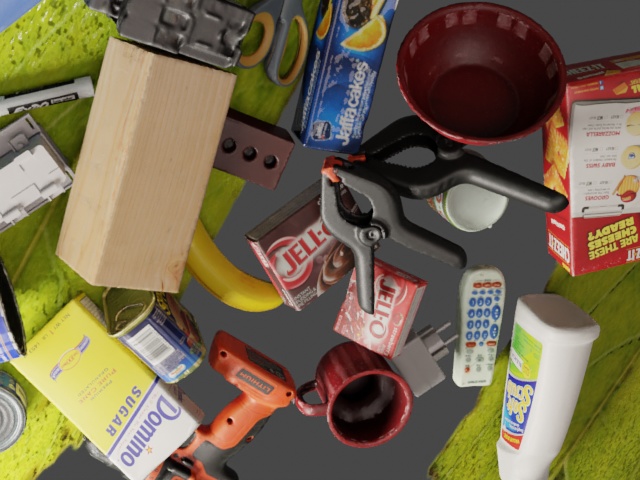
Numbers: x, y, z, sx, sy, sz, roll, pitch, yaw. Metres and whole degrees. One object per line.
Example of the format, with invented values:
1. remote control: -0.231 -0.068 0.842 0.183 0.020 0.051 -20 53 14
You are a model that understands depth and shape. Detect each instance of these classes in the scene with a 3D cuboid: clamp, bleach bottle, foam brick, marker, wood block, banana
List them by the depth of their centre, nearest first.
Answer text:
1. wood block: -0.158 -0.067 0.959 0.090 0.090 0.206 8 104 -39
2. marker: -0.265 -0.127 0.967 0.121 0.020 0.020 -14 115 -9
3. foam brick: -0.071 -0.089 1.019 0.078 0.051 0.053 19 106 -22
4. clamp: 0.063 -0.012 1.034 0.120 0.039 0.171 -23 117 11
5. clamp: 0.134 -0.079 1.043 0.210 0.164 0.036 -14 148 -2
6. banana: -0.101 0.017 1.066 0.197 0.037 0.069 41 68 -28
7. bleach bottle: 0.244 0.192 1.194 0.068 0.103 0.251 -1 111 -17

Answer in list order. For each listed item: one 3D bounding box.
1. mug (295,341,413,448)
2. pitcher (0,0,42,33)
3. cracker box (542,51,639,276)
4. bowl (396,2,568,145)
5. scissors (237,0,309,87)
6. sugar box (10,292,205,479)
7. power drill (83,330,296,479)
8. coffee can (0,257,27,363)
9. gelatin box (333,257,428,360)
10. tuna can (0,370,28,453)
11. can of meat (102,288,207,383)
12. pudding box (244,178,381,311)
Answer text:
1. mug: 0.031 0.162 1.134 0.117 0.081 0.093 -11 114 -11
2. pitcher: -0.219 -0.265 0.858 0.243 0.149 0.145 -40 116 7
3. cracker box: 0.321 -0.086 1.119 0.164 0.072 0.214 -13 116 -9
4. bowl: 0.152 -0.149 1.025 0.162 0.162 0.055 -16 155 -9
5. scissors: -0.037 -0.238 0.972 0.096 0.016 0.202 -11 117 -38
6. sugar box: -0.207 0.146 1.051 0.093 0.048 0.176 -44 93 6
7. power drill: -0.128 0.189 1.118 0.184 0.057 0.188 32 102 -22
8. coffee can: -0.353 0.078 0.982 0.140 0.103 0.103 -16 115 -9
9. gelatin box: 0.062 0.069 1.110 0.030 0.073 0.089 -14 126 -61
10. tuna can: -0.336 0.173 1.064 0.086 0.034 0.086 -5 113 -13
11. can of meat: -0.161 0.082 1.038 0.057 0.102 0.084 -39 119 4
12. pudding box: -0.007 0.001 1.069 0.113 0.039 0.090 -39 118 -16
